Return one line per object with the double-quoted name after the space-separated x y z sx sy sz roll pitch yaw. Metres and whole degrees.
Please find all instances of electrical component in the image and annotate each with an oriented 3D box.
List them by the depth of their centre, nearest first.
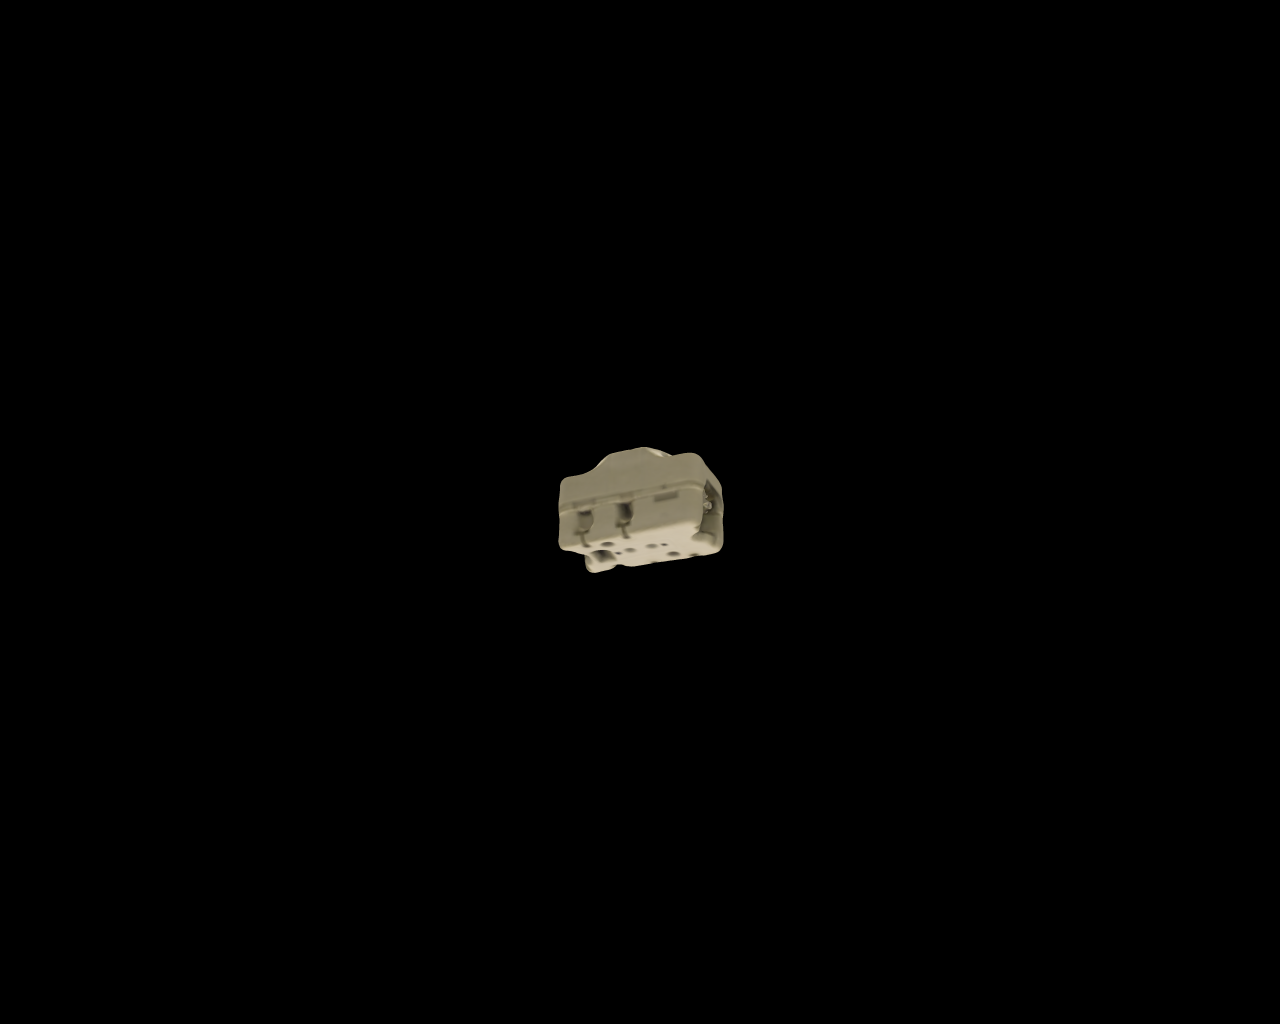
0.001 -0.003 0.650 0.089 0.056 0.050 -10 -28 20 "electrical component"
